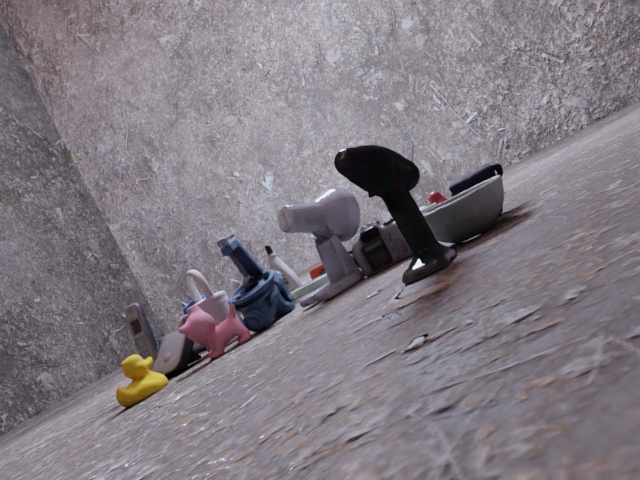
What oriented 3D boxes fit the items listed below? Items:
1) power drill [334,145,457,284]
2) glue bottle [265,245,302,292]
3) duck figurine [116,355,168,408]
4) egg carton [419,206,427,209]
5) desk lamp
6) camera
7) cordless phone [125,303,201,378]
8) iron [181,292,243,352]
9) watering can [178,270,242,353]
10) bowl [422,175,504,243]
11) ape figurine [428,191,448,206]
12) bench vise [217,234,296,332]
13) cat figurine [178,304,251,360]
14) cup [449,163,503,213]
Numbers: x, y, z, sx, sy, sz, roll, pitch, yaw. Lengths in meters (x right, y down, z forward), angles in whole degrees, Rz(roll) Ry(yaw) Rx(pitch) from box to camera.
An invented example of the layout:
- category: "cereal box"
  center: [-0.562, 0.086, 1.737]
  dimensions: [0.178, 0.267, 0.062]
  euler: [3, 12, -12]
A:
- category: "power drill"
  center: [0.115, -0.048, 0.843]
  dimensions: [0.075, 0.208, 0.230]
  euler: [-27, 0, 25]
- category: "glue bottle"
  center: [-0.111, 0.092, 1.600]
  dimensions: [0.078, 0.173, 0.037]
  euler: [-27, 0, 19]
- category: "duck figurine"
  center: [-0.361, 0.271, 1.128]
  dimensions: [0.077, 0.086, 0.105]
  euler: [-27, 0, 40]
- category: "egg carton"
  center: [0.238, -0.033, 1.492]
  dimensions: [0.107, 0.069, 0.151]
  euler: [-28, 0, 36]
- category: "desk lamp"
  center: [0.011, 0.004, 1.228]
  dimensions: [0.204, 0.213, 0.117]
  euler: [-28, 0, -43]
- category: "camera"
  center: [0.143, -0.001, 1.223]
  dimensions: [0.143, 0.101, 0.137]
  euler: [-28, 0, 14]
- category: "cordless phone"
  center: [-0.364, 0.217, 1.278]
  dimensions: [0.147, 0.185, 0.094]
  euler: [-27, 0, 28]
- category: "iron"
  center: [-0.285, 0.200, 1.510]
  dimensions: [0.119, 0.141, 0.257]
  euler: [-28, 0, -44]
- category: "watering can"
  center: [-0.256, 0.155, 1.351]
  dimensions: [0.100, 0.194, 0.173]
  euler: [-27, 0, 37]
- category: "bowl"
  center: [0.247, -0.041, 0.976]
  dimensions: [0.167, 0.075, 0.167]
  euler: [-28, 0, 0]
- category: "ape figurine"
  center: [0.318, -0.087, 1.515]
  dimensions: [0.076, 0.092, 0.078]
  euler: [-27, 0, 43]
- category: "bench vise"
  center: [-0.158, 0.089, 1.301]
  dimensions: [0.121, 0.220, 0.207]
  euler: [-28, 0, 3]
- category: "cat figurine"
  center: [-0.222, 0.181, 1.185]
  dimensions: [0.128, 0.118, 0.067]
  euler: [-28, 0, -16]
- category: "cup"
  center: [0.316, -0.088, 1.093]
  dimensions: [0.118, 0.095, 0.091]
  euler: [-28, 0, -20]
